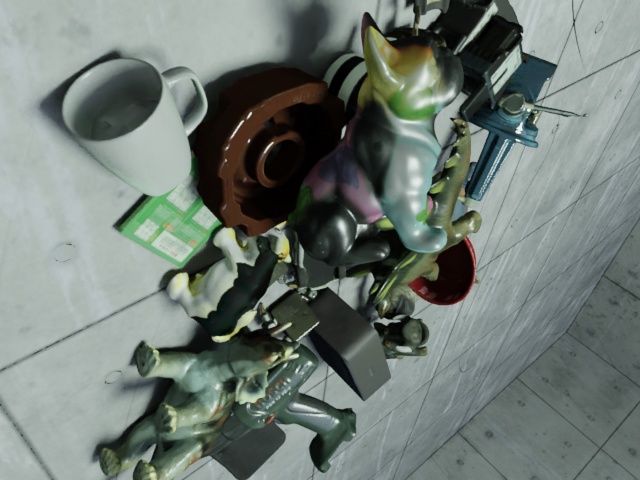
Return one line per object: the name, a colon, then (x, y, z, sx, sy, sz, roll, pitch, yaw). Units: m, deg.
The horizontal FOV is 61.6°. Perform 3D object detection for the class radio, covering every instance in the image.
radio: (0.044, 0.181, 0.923, 0.073, 0.131, 0.229, -40, 147, -14)

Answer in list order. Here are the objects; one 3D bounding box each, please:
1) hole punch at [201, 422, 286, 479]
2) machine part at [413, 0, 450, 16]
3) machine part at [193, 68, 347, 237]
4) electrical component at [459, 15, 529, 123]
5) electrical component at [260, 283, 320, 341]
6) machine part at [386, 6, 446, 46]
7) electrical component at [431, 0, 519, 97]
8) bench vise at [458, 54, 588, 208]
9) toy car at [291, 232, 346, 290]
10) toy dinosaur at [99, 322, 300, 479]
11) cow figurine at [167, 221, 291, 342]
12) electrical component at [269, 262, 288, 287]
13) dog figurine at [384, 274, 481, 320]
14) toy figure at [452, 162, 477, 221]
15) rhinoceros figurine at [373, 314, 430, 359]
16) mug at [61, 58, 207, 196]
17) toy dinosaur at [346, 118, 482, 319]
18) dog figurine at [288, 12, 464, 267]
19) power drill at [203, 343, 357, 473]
hole punch: (-0.138, 0.321, 0.914, 0.142, 0.092, 0.115, -40, 117, -10)
machine part: (0.158, -0.315, 0.615, 0.139, 0.039, 0.084, -35, 138, -17)
machine part: (-0.050, -0.090, 0.556, 0.179, 0.056, 0.179, -34, 146, -27)
electrical component: (0.204, -0.206, 0.669, 0.119, 0.048, 0.074, -51, 147, 5)
electrical component: (-0.044, 0.112, 0.808, 0.102, 0.078, 0.045, -31, 169, -16)
machine part: (0.108, -0.169, 0.674, 0.079, 0.079, 0.243, -32, 144, -24)
electrical component: (0.201, -0.260, 0.708, 0.115, 0.058, 0.134, -52, 149, 9)
bench vise: (0.274, -0.154, 0.814, 0.224, 0.129, 0.240, -64, 176, -69)
toy car: (-0.002, -0.002, 0.733, 0.073, 0.056, 0.201, -12, 139, -13)
toy dinosaur: (-0.176, 0.241, 0.745, 0.192, 0.131, 0.404, -2, 132, -49)
cow figurine: (-0.087, 0.035, 0.628, 0.167, 0.098, 0.068, -45, 161, 1)
electrical component: (-0.077, 0.046, 0.733, 0.063, 0.021, 0.094, -43, 149, -8)
dog figurine: (0.203, 0.085, 1.068, 0.190, 0.121, 0.172, -39, 148, 13)
toy figure: (0.239, -0.076, 0.951, 0.064, 0.058, 0.154, 6, 126, -27)
rhinoceros figurine: (0.139, 0.179, 0.996, 0.112, 0.073, 0.190, 6, 162, -18)
mug: (-0.144, -0.093, 0.455, 0.109, 0.081, 0.107, -43, 159, -16)
toy dinosaur: (0.141, -0.009, 0.782, 0.198, 0.105, 0.470, -31, 153, -34)
dog figurine: (0.045, -0.095, 0.518, 0.192, 0.108, 0.219, -10, 119, 11)
power drill: (-0.057, 0.289, 0.862, 0.207, 0.086, 0.232, 40, 89, -18)
